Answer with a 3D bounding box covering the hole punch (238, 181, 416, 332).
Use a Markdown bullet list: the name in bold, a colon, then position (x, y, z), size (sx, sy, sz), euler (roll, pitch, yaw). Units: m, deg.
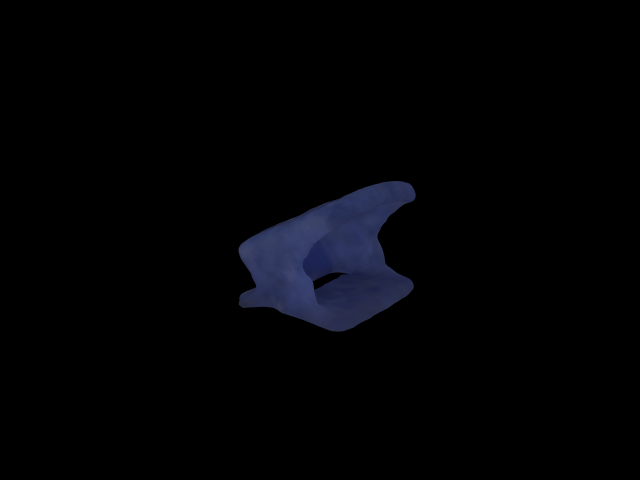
- **hole punch**: position (0.004, 0.001, 0.400), size (0.100, 0.091, 0.109), euler (13, 22, 36)
